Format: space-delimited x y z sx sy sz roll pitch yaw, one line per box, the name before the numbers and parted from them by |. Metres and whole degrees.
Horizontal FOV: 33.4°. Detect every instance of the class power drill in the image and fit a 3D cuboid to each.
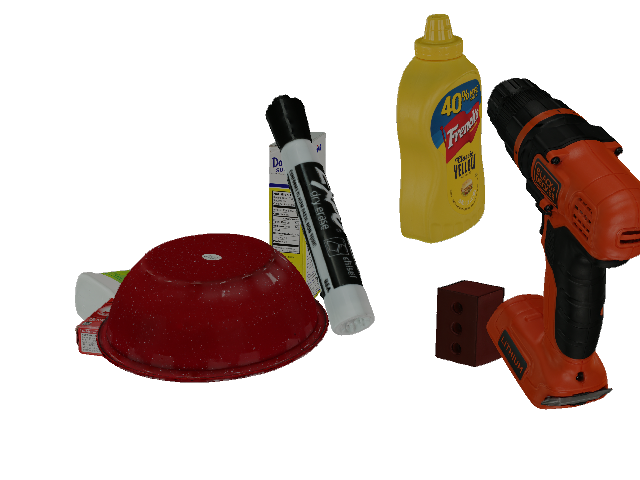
power drill | 0.152 0.003 0.712 0.057 0.188 0.184 -9 35 -10

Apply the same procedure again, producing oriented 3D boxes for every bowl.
bowl | -0.075 0.036 0.735 0.162 0.055 0.162 -2 21 0

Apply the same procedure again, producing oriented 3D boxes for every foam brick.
foam brick | 0.155 0.086 1.110 0.053 0.078 0.051 10 16 40

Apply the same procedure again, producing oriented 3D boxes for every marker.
marker | -0.002 -0.015 0.476 0.020 0.121 0.020 -14 -28 -8

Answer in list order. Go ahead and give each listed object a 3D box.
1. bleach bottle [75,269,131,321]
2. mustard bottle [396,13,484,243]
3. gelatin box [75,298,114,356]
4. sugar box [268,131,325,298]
bleach bottle | -0.200 0.067 1.453 0.250 0.068 0.103 -11 26 -44
mustard bottle | 0.105 -0.101 0.931 0.058 0.192 0.096 16 32 39
gelatin box | -0.164 0.079 0.960 0.089 0.030 0.073 5 18 13
sugar box | -0.025 -0.023 1.136 0.048 0.176 0.093 2 15 14
